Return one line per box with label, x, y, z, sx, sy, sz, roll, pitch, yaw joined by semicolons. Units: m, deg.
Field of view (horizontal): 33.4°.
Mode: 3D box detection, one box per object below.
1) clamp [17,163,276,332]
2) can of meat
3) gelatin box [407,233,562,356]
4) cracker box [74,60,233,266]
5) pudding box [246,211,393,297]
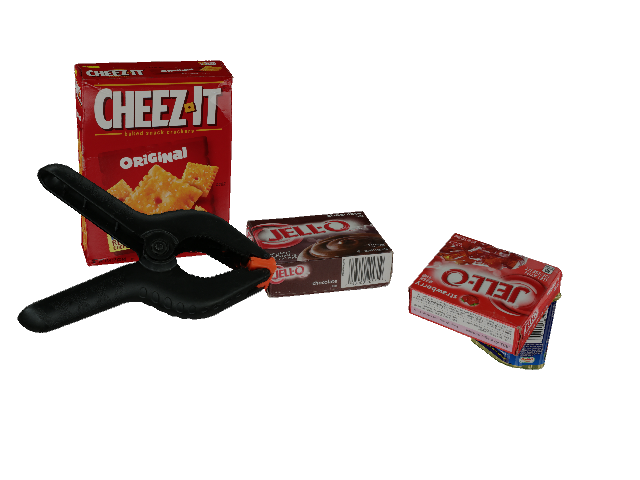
clamp;-0.117;0.003;0.720;0.171;0.120;0.039;1;-21;-21
can of meat;0.208;0.083;1.152;0.057;0.084;0.102;2;16;-22
gelatin box;0.119;0.037;0.773;0.089;0.030;0.073;20;44;26
cracker box;-0.182;-0.085;1.176;0.164;0.214;0.072;-5;26;-18
pudding box;-0.003;0.010;0.940;0.113;0.039;0.090;-3;26;-15
